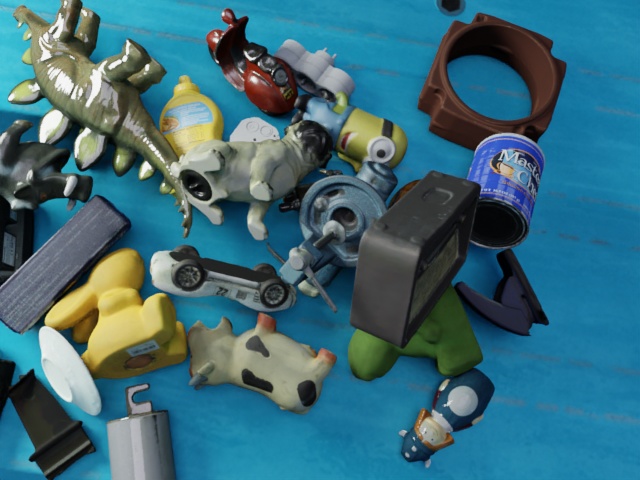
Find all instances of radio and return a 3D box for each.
[{"bbox_3d":[0.122,0.011,0.652,0.073,0.131,0.229,19,34,24],"label":"radio"}]

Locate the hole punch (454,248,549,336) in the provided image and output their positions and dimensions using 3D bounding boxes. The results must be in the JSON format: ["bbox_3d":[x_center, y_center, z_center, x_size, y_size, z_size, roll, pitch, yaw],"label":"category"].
[{"bbox_3d":[0.247,0.083,0.742,0.092,0.142,0.116,-29,79,5],"label":"hole punch"}]

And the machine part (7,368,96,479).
[{"bbox_3d":[-0.358,0.235,0.698,0.084,0.039,0.139,-34,80,-7],"label":"machine part"}]

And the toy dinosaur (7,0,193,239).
[{"bbox_3d":[-0.316,-0.200,0.780,0.472,0.105,0.198,41,95,16],"label":"toy dinosaur"}]

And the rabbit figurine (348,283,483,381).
[{"bbox_3d":[0.113,0.125,0.725,0.170,0.121,0.159,-21,83,5],"label":"rabbit figurine"}]

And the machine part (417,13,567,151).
[{"bbox_3d":[0.274,-0.247,0.859,0.202,0.087,0.201,22,74,4],"label":"machine part"}]

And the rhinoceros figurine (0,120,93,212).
[{"bbox_3d":[-0.394,-0.092,0.691,0.190,0.073,0.112,9,65,-23],"label":"rhinoceros figurine"}]

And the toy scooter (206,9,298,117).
[{"bbox_3d":[-0.105,-0.274,0.814,0.184,0.135,0.075,42,74,7],"label":"toy scooter"}]

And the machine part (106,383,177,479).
[{"bbox_3d":[-0.218,0.304,0.668,0.079,0.079,0.243,-11,76,-7],"label":"machine part"}]

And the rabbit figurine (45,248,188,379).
[{"bbox_3d":[-0.269,0.094,0.723,0.162,0.121,0.173,-21,62,0],"label":"rabbit figurine"}]

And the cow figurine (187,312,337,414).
[{"bbox_3d":[-0.088,0.165,0.717,0.195,0.085,0.127,28,69,3],"label":"cow figurine"}]

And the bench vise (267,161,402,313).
[{"bbox_3d":[0.007,0.005,0.683,0.129,0.240,0.223,47,118,2],"label":"bench vise"}]

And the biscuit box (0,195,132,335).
[{"bbox_3d":[-0.347,0.030,0.726,0.062,0.059,0.202,44,75,-11],"label":"biscuit box"}]

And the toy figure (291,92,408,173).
[{"bbox_3d":[0.048,-0.169,0.823,0.180,0.082,0.089,30,67,8],"label":"toy figure"}]

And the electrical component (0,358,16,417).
[{"bbox_3d":[-0.470,0.190,0.693,0.115,0.058,0.134,6,74,-4],"label":"electrical component"}]

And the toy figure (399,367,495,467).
[{"bbox_3d":[0.169,0.238,0.727,0.154,0.057,0.064,-41,42,-12],"label":"toy figure"}]

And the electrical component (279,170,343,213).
[{"bbox_3d":[-0.013,-0.074,0.798,0.102,0.078,0.045,-8,113,-2],"label":"electrical component"}]

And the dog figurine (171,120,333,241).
[{"bbox_3d":[-0.088,-0.114,0.746,0.172,0.121,0.190,31,49,1],"label":"dog figurine"}]

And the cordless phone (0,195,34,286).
[{"bbox_3d":[-0.503,-0.003,0.746,0.184,0.088,0.146,-7,75,5],"label":"cordless phone"}]

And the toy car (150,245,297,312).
[{"bbox_3d":[-0.126,0.055,0.721,0.201,0.074,0.056,15,103,-24],"label":"toy car"}]
